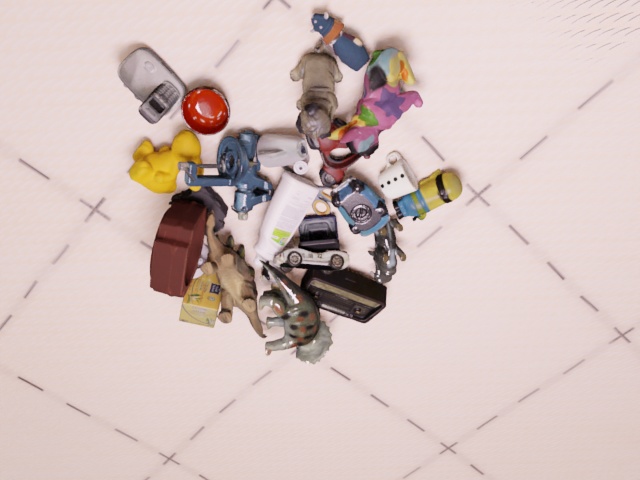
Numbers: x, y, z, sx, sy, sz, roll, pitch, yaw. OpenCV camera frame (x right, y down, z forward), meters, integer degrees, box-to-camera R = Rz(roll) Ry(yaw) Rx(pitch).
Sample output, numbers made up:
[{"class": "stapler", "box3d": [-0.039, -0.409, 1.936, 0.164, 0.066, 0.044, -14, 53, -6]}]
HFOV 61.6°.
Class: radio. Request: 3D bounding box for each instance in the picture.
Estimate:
[{"class": "radio", "box3d": [0.060, 0.147, 1.496, 0.229, 0.073, 0.131, 22, 138, -12]}]

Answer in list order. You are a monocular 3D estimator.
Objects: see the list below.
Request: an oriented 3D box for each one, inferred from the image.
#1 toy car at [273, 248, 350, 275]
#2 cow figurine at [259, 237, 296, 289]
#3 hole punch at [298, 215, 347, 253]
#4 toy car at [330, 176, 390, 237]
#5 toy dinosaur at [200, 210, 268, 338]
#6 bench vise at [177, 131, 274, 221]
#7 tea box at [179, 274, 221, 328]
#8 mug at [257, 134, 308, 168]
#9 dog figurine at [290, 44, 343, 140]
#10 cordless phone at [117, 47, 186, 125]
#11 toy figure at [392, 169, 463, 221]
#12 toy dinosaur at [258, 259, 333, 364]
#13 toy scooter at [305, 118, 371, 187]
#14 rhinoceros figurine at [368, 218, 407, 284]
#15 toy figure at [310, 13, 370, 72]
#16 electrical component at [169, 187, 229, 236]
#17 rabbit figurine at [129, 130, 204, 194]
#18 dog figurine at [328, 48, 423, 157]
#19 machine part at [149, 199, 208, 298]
[{"class": "toy car", "box3d": [-0.022, 0.053, 1.381, 0.202, 0.056, 0.073, 5, 161, -21]}, {"class": "cow figurine", "box3d": [-0.129, 0.061, 1.465, 0.098, 0.068, 0.167, 17, 115, -4]}, {"class": "hole punch", "box3d": [-0.003, -0.004, 1.429, 0.142, 0.092, 0.115, -8, 153, 0]}, {"class": "toy car", "box3d": [0.096, -0.094, 1.357, 0.109, 0.103, 0.161, -38, 111, 18]}, {"class": "toy dinosaur", "box3d": [-0.216, 0.121, 1.423, 0.105, 0.199, 0.470, -11, 120, 4]}, {"class": "bench vise", "box3d": [-0.227, -0.151, 1.285, 0.240, 0.129, 0.223, -5, 119, -39]}, {"class": "tea box", "box3d": [-0.316, 0.152, 1.457, 0.098, 0.170, 0.068, 12, 119, -10]}, {"class": "mug", "box3d": [-0.090, -0.211, 1.264, 0.107, 0.109, 0.080, 1, 107, 29]}, {"class": "dog figurine", "box3d": [-0.005, -0.324, 1.172, 0.121, 0.191, 0.172, -9, 118, 4]}, {"class": "cordless phone", "box3d": [-0.382, -0.325, 1.169, 0.089, 0.184, 0.146, -33, 116, 22]}, {"class": "toy figure", "box3d": [0.273, -0.106, 1.362, 0.180, 0.089, 0.082, -26, 122, 11]}, {"class": "toy dinosaur", "box3d": [-0.061, 0.206, 1.454, 0.192, 0.131, 0.404, -2, 136, -1]}, {"class": "toy scooter", "box3d": [0.046, -0.222, 1.299, 0.135, 0.075, 0.183, -16, 121, 9]}, {"class": "rhinoceros figurine", "box3d": [0.170, 0.027, 1.430, 0.073, 0.112, 0.190, -13, 110, -25]}, {"class": "toy figure", "box3d": [0.042, -0.439, 1.183, 0.154, 0.058, 0.064, 42, 105, -17]}, {"class": "electrical component", "box3d": [-0.305, -0.077, 1.389, 0.115, 0.058, 0.134, -27, 117, 16]}, {"class": "rabbit figurine", "box3d": [-0.348, -0.185, 1.289, 0.173, 0.122, 0.162, -38, 119, 18]}, {"class": "dog figurine", "box3d": [0.109, -0.296, 1.192, 0.219, 0.109, 0.191, -35, 120, -10]}, {"class": "machine part", "box3d": [-0.340, 0.019, 1.294, 0.087, 0.201, 0.200, 13, 120, -6]}]
